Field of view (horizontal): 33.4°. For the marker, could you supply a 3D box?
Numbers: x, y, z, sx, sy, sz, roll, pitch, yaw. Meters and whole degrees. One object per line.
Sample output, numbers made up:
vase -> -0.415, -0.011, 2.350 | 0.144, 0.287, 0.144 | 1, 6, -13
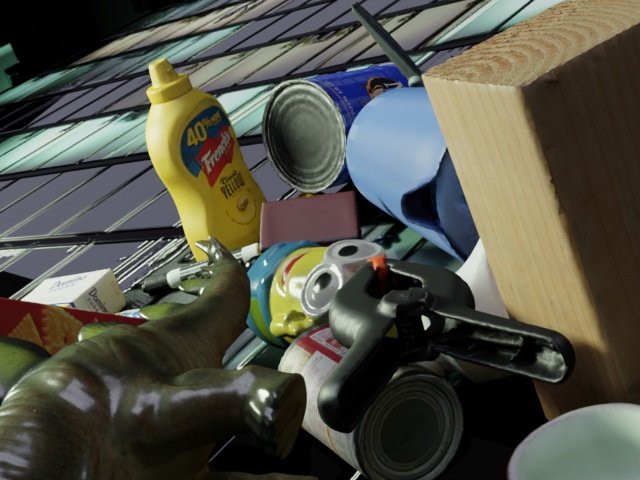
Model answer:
marker -> -0.108, 0.028, 0.974 | 0.121, 0.020, 0.020 | -17, 21, 16

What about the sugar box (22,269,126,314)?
sugar box -> -0.258, 0.090, 0.944 | 0.093, 0.048, 0.176 | -9, 21, 33

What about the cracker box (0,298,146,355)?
cracker box -> -0.221, 0.097, 0.708 | 0.164, 0.072, 0.213 | -16, -14, 16

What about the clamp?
clamp -> 0.039, 0.049, 0.549 | 0.120, 0.039, 0.172 | -9, 14, -15

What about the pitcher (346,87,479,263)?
pitcher -> 0.116, -0.058, 0.814 | 0.145, 0.149, 0.243 | -57, 20, 1

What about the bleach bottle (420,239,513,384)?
bleach bottle -> 0.145, -0.005, 0.624 | 0.251, 0.102, 0.068 | -38, -13, 10

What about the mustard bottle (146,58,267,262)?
mustard bottle -> -0.112, -0.078, 0.994 | 0.058, 0.191, 0.096 | -6, 26, 38

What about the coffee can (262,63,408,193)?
coffee can -> 0.030, -0.107, 0.992 | 0.103, 0.103, 0.140 | -3, 11, 43

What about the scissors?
scissors -> 0.083, -0.125, 0.941 | 0.096, 0.201, 0.016 | -34, 27, 51

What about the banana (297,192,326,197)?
banana -> -0.021, -0.001, 0.939 | 0.070, 0.037, 0.197 | -38, 11, 24

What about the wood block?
wood block -> 0.138, -0.003, 0.518 | 0.090, 0.206, 0.090 | -28, 21, -15

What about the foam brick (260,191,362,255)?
foam brick -> -0.006, 0.001, 0.843 | 0.078, 0.053, 0.051 | -7, 48, 3

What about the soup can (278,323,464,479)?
soup can -> 0.026, 0.092, 0.601 | 0.068, 0.068, 0.102 | -30, 22, -18
